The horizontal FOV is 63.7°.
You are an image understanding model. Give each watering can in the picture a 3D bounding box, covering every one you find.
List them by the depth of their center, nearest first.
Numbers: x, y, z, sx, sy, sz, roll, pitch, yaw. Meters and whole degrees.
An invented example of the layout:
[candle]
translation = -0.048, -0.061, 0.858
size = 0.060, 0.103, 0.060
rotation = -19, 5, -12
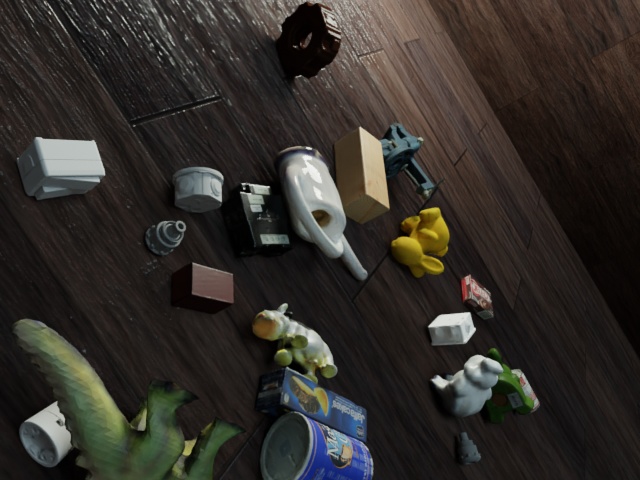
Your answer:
[watering can]
translation = 0.003, -0.053, 1.044
size = 0.342, 0.103, 0.229
rotation = 47, 22, -55

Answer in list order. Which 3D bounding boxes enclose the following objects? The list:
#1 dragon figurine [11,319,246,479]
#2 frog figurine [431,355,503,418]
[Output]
[dragon figurine]
translation = -0.203, 0.282, 0.533
size = 0.404, 0.121, 0.248
rotation = 45, 48, -33
[frog figurine]
translation = 0.347, 0.329, 1.160
size = 0.136, 0.157, 0.125
rotation = 29, 47, -38
